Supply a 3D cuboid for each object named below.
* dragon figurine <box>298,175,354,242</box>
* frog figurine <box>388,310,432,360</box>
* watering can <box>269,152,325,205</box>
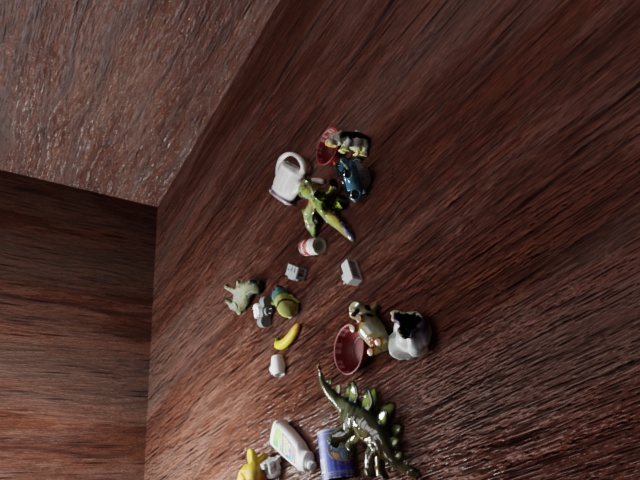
[{"bbox_3d":[0.006,-0.102,2.024,0.418,0.123,0.237,67,152,29],"label":"dragon figurine"},{"bbox_3d":[0.255,0.283,1.461,0.139,0.123,0.156,42,149,47],"label":"frog figurine"},{"bbox_3d":[-0.113,-0.251,2.255,0.353,0.104,0.221,44,115,45],"label":"watering can"}]
